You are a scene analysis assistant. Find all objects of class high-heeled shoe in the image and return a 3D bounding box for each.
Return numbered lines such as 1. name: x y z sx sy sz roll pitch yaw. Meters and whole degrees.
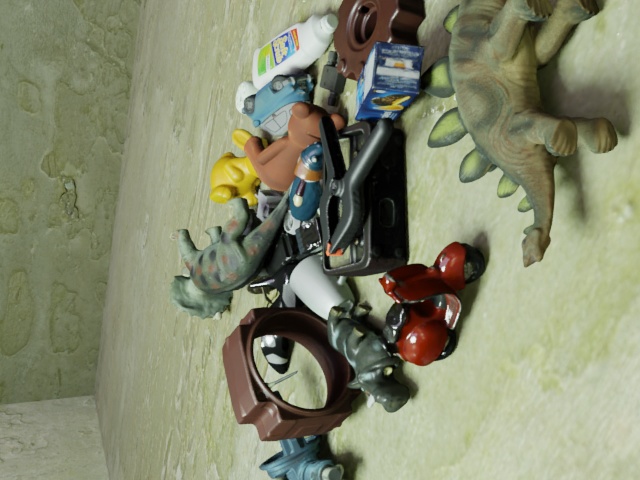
1. high-heeled shoe: -0.047 0.154 1.043 0.086 0.145 0.248 -80 -21 -61

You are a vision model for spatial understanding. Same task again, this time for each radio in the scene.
1. radio: 0.065 -0.059 0.828 0.131 0.073 0.229 -10 80 59

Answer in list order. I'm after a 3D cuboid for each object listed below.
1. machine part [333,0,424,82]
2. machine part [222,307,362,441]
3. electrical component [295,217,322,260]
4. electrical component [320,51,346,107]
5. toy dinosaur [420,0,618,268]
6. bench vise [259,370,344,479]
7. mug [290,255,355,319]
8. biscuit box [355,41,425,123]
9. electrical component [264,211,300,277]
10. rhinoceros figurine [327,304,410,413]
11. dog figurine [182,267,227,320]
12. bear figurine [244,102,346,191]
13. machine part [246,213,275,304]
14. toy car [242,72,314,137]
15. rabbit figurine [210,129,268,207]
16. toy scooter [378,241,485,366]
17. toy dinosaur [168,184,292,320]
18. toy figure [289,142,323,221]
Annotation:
1. machine part: 0.085 -0.332 0.835 0.179 0.056 0.179 -10 78 58
2. machine part: -0.045 0.209 0.871 0.087 0.201 0.201 -55 43 39
3. electrical component: -0.002 -0.003 0.939 0.119 0.075 0.047 -30 69 58
4. electrical component: 0.023 -0.290 0.968 0.063 0.021 0.094 38 121 54
5. toy dinosaur: 0.195 -0.197 0.598 0.198 0.105 0.471 -28 60 59
6. bench vise: -0.044 0.355 0.921 0.240 0.129 0.223 63 161 12
7. mug: 0.016 0.078 0.910 0.109 0.080 0.107 -56 50 17
8. biscuit box: 0.088 -0.207 0.734 0.202 0.063 0.059 -134 49 -87
9. electrical component: -0.074 0.009 1.076 0.115 0.058 0.134 -52 46 41
10. rhinoceros figurine: 0.067 0.175 0.809 0.191 0.073 0.112 45 124 52
11. dog figurine: -0.304 0.165 1.431 0.190 0.121 0.172 112 149 -55
12. bear figurine: -0.049 -0.187 0.989 0.195 0.120 0.132 -58 38 37
13. machine part: -0.141 0.028 1.165 0.079 0.079 0.243 -54 43 43
14. toy car: -0.071 -0.259 1.062 0.162 0.109 0.103 -20 93 46
15. rabbit figurine: -0.152 -0.161 1.195 0.173 0.122 0.162 -17 63 43
16. toy scooter: 0.120 0.083 0.667 0.075 0.135 0.183 48 129 48
17. toy dinosaur: -0.180 0.040 1.065 0.405 0.131 0.192 -25 76 42
18. toy figure: -0.020 -0.104 0.932 0.064 0.058 0.154 -85 6 -54
